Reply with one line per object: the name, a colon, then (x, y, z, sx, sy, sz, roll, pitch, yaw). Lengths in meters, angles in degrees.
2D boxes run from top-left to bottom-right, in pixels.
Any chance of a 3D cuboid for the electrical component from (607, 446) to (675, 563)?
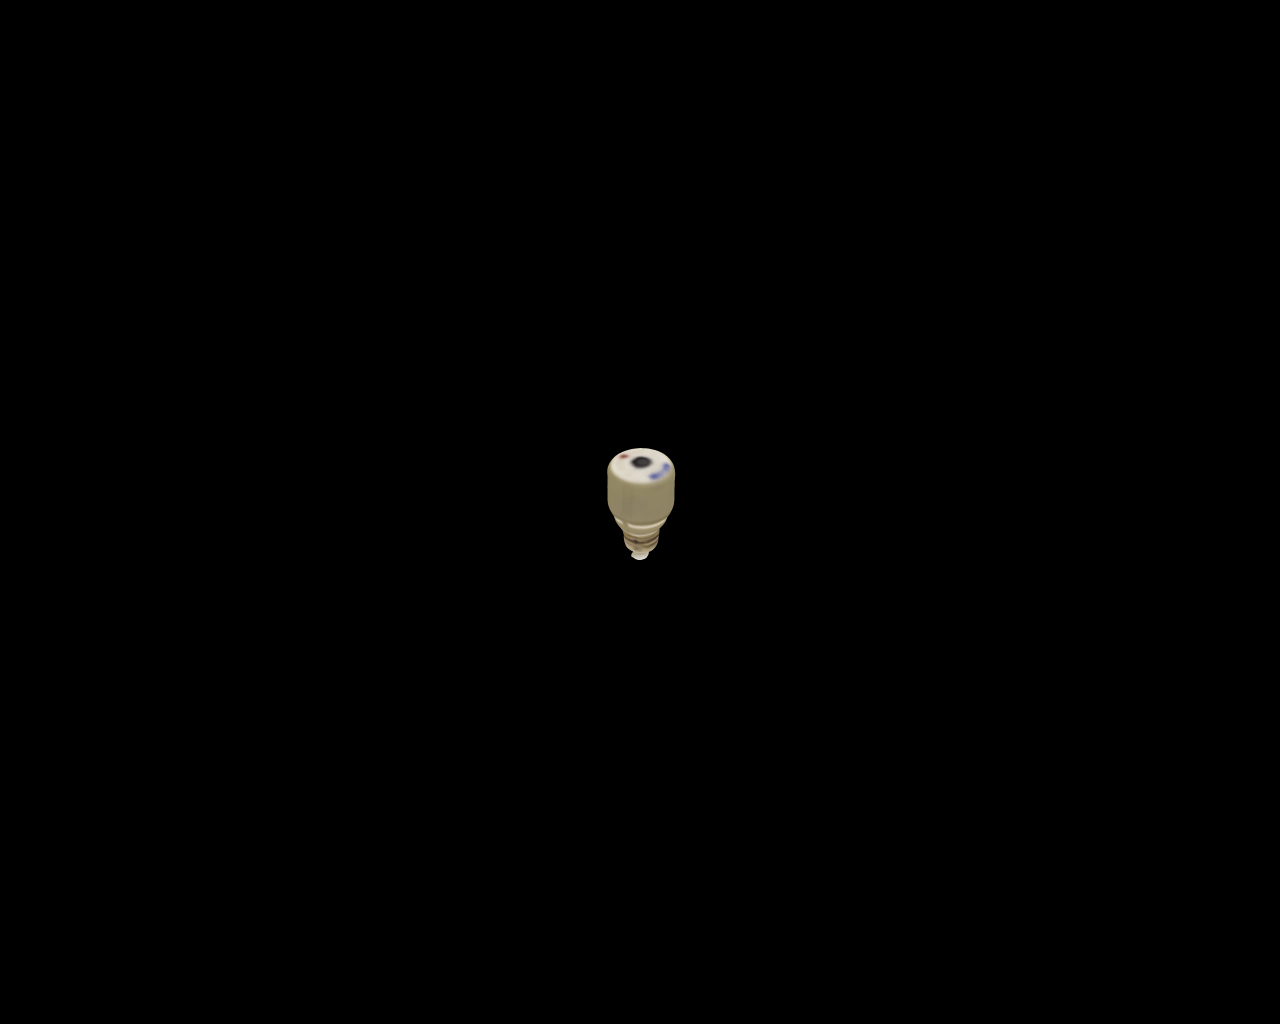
electrical component: (0.001, -0.003, 0.650, 0.040, 0.078, 0.040, 0, 37, 0)
